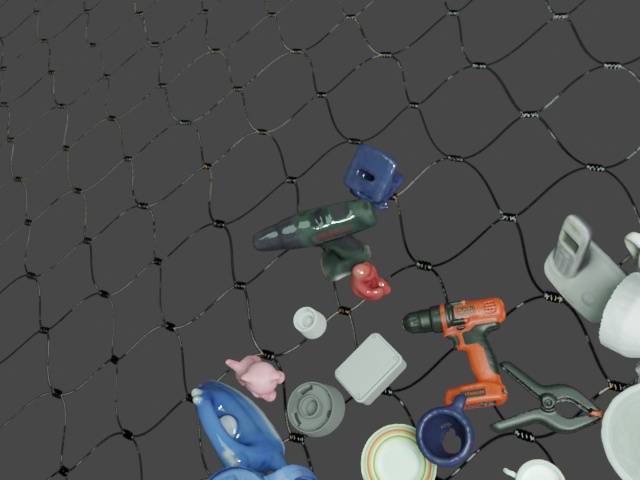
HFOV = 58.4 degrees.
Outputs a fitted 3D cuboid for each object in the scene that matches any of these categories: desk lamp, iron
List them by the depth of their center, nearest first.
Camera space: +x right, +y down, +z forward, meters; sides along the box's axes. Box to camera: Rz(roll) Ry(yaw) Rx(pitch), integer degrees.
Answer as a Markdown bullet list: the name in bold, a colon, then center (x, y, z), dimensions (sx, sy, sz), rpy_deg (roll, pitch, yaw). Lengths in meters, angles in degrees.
- **desk lamp**: center (0.513, 0.155, 0.821), dimensions (0.202, 0.214, 0.118), rpy_deg (33, 81, 31)
- **iron**: center (-0.177, 0.345, 1.058), dimensions (0.118, 0.142, 0.257), rpy_deg (-43, 58, -1)

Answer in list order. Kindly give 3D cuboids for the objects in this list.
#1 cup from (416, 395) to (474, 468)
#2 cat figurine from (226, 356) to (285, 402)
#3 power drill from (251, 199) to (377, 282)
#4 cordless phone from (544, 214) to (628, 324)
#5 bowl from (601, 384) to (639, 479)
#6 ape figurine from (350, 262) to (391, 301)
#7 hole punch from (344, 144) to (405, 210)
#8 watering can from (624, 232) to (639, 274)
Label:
- **cup**: center (0.215, 0.313, 0.939), dimensions (0.091, 0.095, 0.118), rpy_deg (20, 75, 29)
- **cat figurine**: center (-0.124, 0.258, 1.091), dimensions (0.127, 0.118, 0.067), rpy_deg (21, 75, 29)
- **power drill**: center (0.010, 0.004, 1.103), dimensions (0.229, 0.209, 0.075), rpy_deg (-23, 60, 11)
- **cordless phone**: center (0.434, 0.043, 0.923), dimensions (0.094, 0.185, 0.147), rpy_deg (-38, 58, 2)
- **bowl**: center (0.502, 0.297, 0.840), dimensions (0.167, 0.075, 0.167), rpy_deg (-9, 63, 18)
- **ape figurine**: center (0.089, 0.075, 1.106), dimensions (0.076, 0.092, 0.078), rpy_deg (-10, 63, 18)
- **hole punch**: center (0.109, -0.131, 1.195), dimensions (0.108, 0.091, 0.101), rpy_deg (33, 82, 31)
- **watering can**: center (0.546, 0.044, 0.871), dimensions (0.172, 0.195, 0.101), rpy_deg (21, 76, 29)
